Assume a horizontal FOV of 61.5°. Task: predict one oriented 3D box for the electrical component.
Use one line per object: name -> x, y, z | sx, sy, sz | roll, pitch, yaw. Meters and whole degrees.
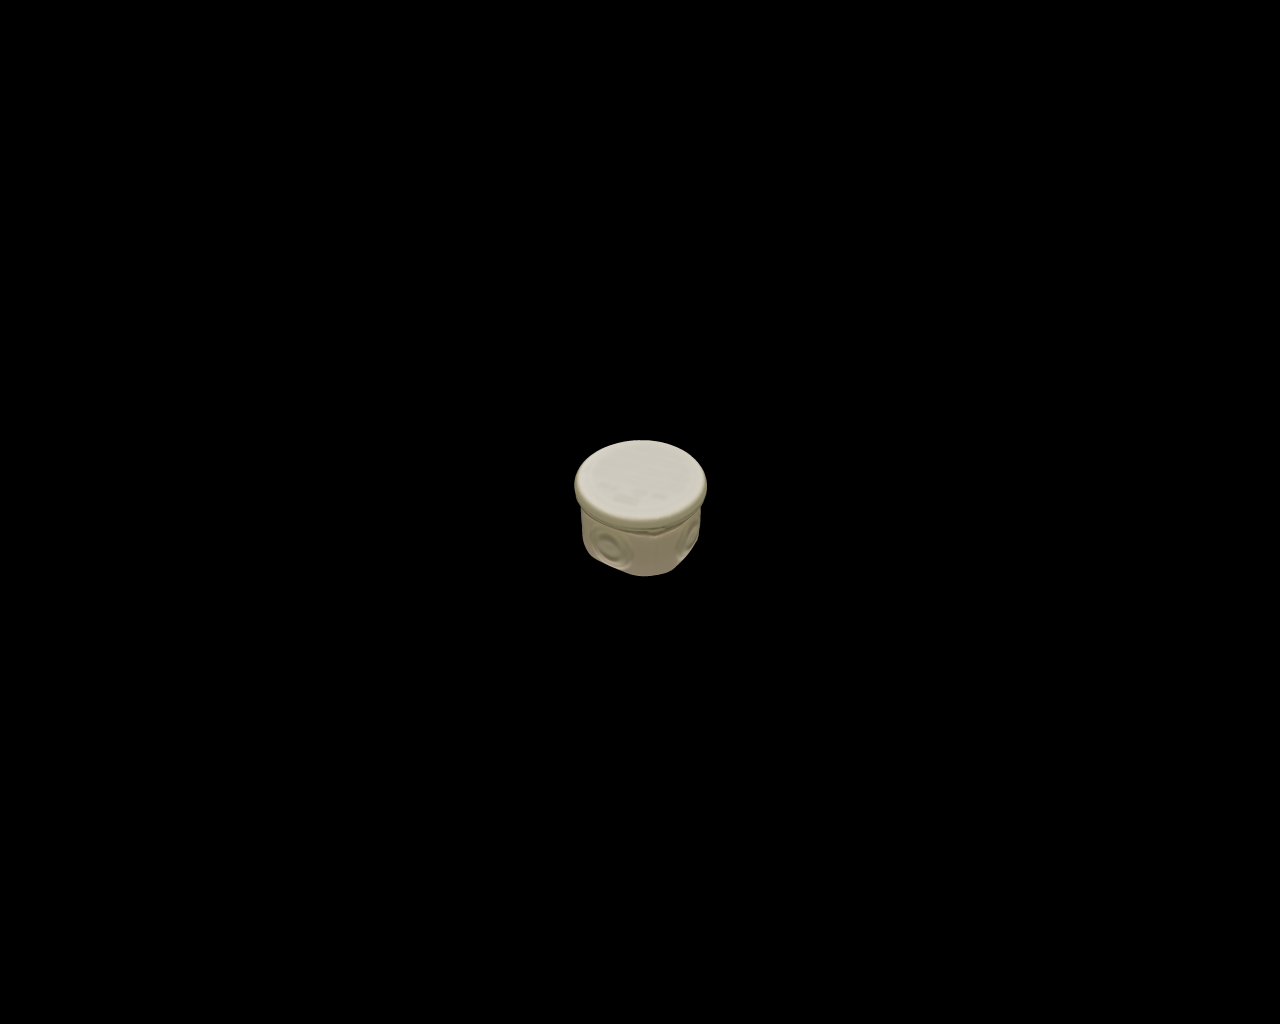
electrical component -> 0.001, -0.003, 0.650 | 0.080, 0.050, 0.080 | 0, 41, 0
